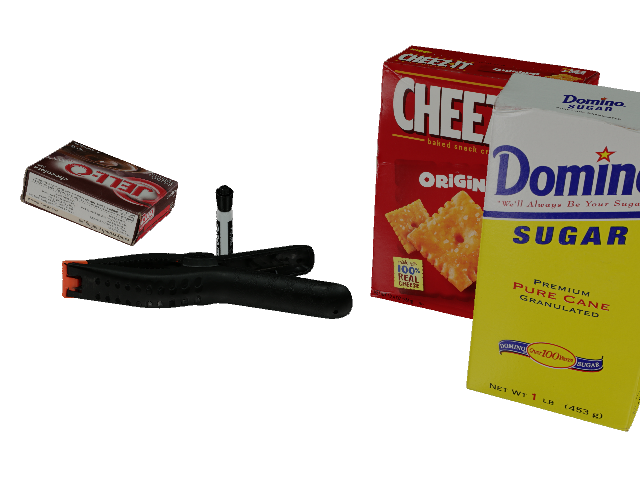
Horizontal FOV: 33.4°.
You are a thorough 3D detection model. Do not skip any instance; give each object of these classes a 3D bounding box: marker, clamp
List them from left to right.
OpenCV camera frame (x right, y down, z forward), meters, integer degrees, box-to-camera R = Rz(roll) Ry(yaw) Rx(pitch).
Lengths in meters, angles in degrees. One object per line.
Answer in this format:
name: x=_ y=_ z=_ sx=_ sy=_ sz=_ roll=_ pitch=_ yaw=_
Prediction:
clamp: x=-0.083 y=0.030 z=0.793 sx=0.209 sy=0.036 sz=0.165 roll=-1 pitch=10 yaw=-17
marker: x=-0.105 y=-0.011 z=1.174 sx=0.020 sy=0.121 sz=0.020 roll=2 pitch=41 yaw=-2

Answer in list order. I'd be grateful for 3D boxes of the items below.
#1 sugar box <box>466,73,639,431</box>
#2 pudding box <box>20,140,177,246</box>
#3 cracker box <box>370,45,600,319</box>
sugar box: x=0.129 y=0.009 z=0.546 sx=0.093 sy=0.176 sz=0.048 roll=12 pitch=36 yaw=20
pudding box: x=-0.196 y=-0.044 z=0.956 sx=0.113 sy=0.039 sz=0.090 roll=20 pitch=23 yaw=7
cracker box: x=0.131 y=-0.041 z=0.886 sx=0.164 sy=0.214 sz=0.072 roll=13 pitch=27 yaw=23
